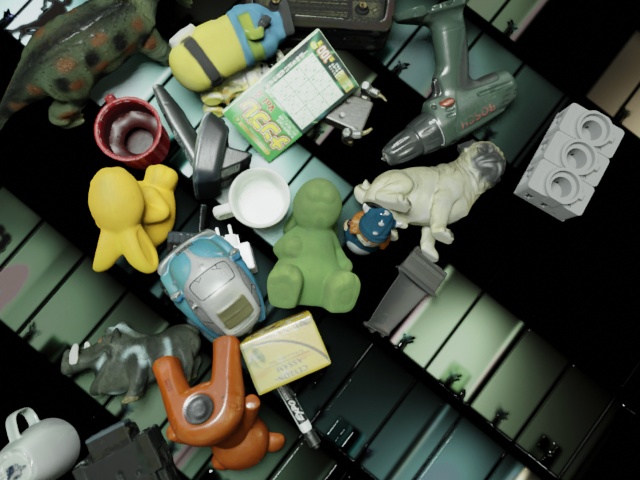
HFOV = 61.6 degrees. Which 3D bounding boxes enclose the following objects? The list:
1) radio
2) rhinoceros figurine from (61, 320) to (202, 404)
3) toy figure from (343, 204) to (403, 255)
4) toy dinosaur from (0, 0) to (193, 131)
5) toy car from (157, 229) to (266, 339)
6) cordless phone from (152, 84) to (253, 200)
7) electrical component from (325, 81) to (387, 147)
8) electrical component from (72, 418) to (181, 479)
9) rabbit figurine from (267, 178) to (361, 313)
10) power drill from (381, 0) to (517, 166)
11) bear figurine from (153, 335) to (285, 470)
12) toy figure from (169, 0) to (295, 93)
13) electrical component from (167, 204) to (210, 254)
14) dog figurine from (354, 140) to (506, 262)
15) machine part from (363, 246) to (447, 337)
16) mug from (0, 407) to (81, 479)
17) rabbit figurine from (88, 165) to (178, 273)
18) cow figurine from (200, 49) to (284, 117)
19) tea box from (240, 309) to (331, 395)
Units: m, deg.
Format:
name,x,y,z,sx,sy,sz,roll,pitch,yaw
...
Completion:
name,x,y,z,sx,sy,sz,roll,pitch,yaw
radio,-0.001,-0.368,0.822,0.230,0.073,0.131,2,83,-1
rhinoceros figurine,-0.260,0.167,0.750,0.190,0.073,0.112,-10,85,-3
toy figure,0.069,-0.011,0.742,0.064,0.154,0.057,-1,83,-6
toy dinosaur,-0.323,-0.268,0.741,0.405,0.192,0.131,-42,85,-7
toy car,-0.130,0.075,0.699,0.109,0.103,0.161,-36,115,-12
cordless phone,-0.180,-0.154,0.752,0.089,0.146,0.184,-33,89,-13
electrical component,0.052,-0.197,0.818,0.078,0.045,0.102,29,83,0
electrical component,-0.265,0.319,0.740,0.115,0.058,0.134,-28,86,-7
rabbit figurine,-0.002,-0.002,0.740,0.121,0.159,0.170,8,102,-3
power drill,0.171,-0.238,0.788,0.232,0.086,0.207,-22,102,-10
bear figurine,-0.124,0.227,0.712,0.120,0.195,0.132,-20,59,2
toy figure,-0.121,-0.268,0.741,0.180,0.082,0.089,-20,70,-6
electrical component,-0.189,0.008,0.771,0.048,0.075,0.119,3,88,-2
dog figurine,0.165,-0.089,0.795,0.172,0.121,0.190,35,69,-2
machine part,0.120,0.082,0.779,0.084,0.039,0.139,41,91,-22
mug,-0.383,0.278,0.715,0.081,0.107,0.109,-22,87,-6
rabbit figurine,-0.267,-0.036,0.725,0.122,0.173,0.162,4,79,-6
cow figurine,-0.100,-0.246,0.810,0.167,0.068,0.098,-8,78,-4
tea box,-0.045,0.142,0.712,0.098,0.169,0.068,-22,85,-3
